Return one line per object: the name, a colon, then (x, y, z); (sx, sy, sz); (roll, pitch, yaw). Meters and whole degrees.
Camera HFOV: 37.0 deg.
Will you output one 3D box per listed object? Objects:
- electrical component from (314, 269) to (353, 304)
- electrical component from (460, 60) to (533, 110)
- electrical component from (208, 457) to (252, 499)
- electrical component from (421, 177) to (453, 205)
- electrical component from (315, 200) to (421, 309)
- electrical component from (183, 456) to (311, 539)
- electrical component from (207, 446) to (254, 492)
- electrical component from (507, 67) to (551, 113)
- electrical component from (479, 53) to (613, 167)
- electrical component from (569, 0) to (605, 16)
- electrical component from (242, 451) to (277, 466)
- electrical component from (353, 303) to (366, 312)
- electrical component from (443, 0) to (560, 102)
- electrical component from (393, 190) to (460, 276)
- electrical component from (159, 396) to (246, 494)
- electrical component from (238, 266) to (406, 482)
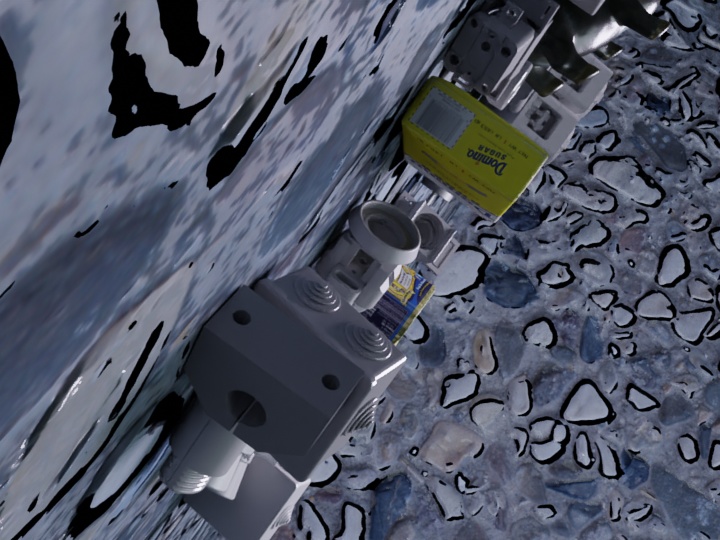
electrical component: (-0.035, 0.039, 0.802); (0.066, 0.048, 0.055); (-49, 167, -44)
electrical component: (0.095, -0.145, 0.780); (0.040, 0.046, 0.040); (-54, 176, -5)
electrical component: (-0.119, 0.173, 0.993); (0.065, 0.044, 0.044); (-59, 177, -5)
electrical component: (0.092, -0.098, 1.142); (0.079, 0.044, 0.077); (-55, 176, 4)
electrical component: (0.008, -0.014, 0.787); (0.057, 0.058, 0.078); (-53, 177, 35)
electrical component: (-0.108, 0.213, 1.047); (0.099, 0.100, 0.048); (-55, 163, 8)
electrical component: (-0.099, 0.123, 0.770); (0.055, 0.045, 0.045); (-55, 176, 0)
electrical component: (0.151, -0.196, 0.972); (0.089, 0.050, 0.055); (-54, 176, -5)
electrical component: (0.174, -0.164, 1.093); (0.105, 0.060, 0.186); (-54, -168, -3)
electrical component: (0.180, -0.248, 0.805); (0.095, 0.059, 0.053); (-53, 176, -10)
electrical component: (-0.084, 0.124, 0.815); (0.043, 0.062, 0.043); (-54, 176, -5)
electrical component: (0.000, 0.000, 0.852); (0.062, 0.048, 0.048); (-49, 173, -36)
electrical component: (0.089, -0.149, 0.708); (0.064, 0.042, 0.081); (-44, 169, -50)
electrical component: (0.053, -0.035, 1.065); (0.042, 0.081, 0.064); (-53, -162, -21)
electrical component: (-0.096, 0.108, 0.677); (0.081, 0.043, 0.043); (-55, 176, 17)
electrical component: (-0.032, 0.058, 0.624); (0.048, 0.100, 0.099); (-26, 154, -55)
